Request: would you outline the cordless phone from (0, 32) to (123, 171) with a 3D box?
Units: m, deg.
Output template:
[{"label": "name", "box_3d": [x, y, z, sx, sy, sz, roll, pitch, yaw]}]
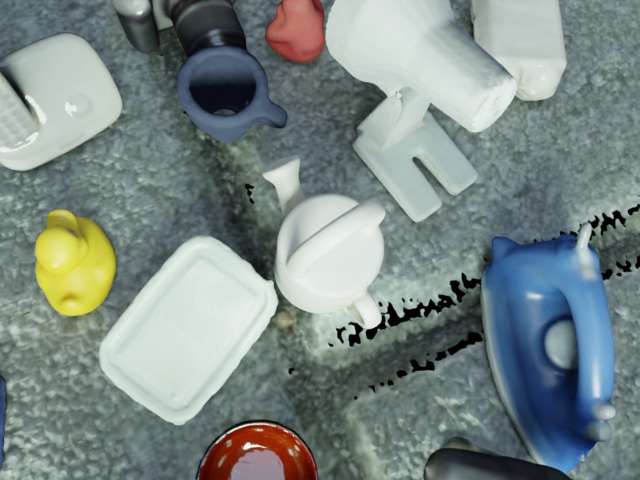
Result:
[{"label": "cordless phone", "box_3d": [-0.283, -0.156, 0.547, 0.148, 0.185, 0.094, -36, 83, -13]}]

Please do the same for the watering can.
[{"label": "watering can", "box_3d": [0.003, 0.003, 0.537, 0.173, 0.194, 0.101, 36, 75, 3]}]

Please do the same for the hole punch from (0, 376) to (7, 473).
[{"label": "hole punch", "box_3d": [-0.344, 0.172, 0.509, 0.101, 0.091, 0.108, -3, 77, -7]}]

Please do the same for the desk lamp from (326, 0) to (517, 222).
[{"label": "desk lamp", "box_3d": [0.099, -0.149, 0.574, 0.118, 0.213, 0.203, -37, 83, -13]}]

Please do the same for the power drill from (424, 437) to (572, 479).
[{"label": "power drill", "box_3d": [0.171, 0.227, 0.494, 0.229, 0.208, 0.076, 21, 75, -1]}]

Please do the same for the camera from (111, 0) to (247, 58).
[{"label": "camera", "box_3d": [-0.147, -0.253, 0.630, 0.143, 0.100, 0.137, -22, 80, -11]}]

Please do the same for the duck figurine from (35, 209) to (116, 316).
[{"label": "duck figurine", "box_3d": [-0.247, 0.019, 0.560, 0.077, 0.086, 0.104, -6, 77, -8]}]

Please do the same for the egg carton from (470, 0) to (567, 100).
[{"label": "egg carton", "box_3d": [0.234, -0.239, 0.686, 0.107, 0.069, 0.150, -1, 77, -6]}]

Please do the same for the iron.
[{"label": "iron", "box_3d": [0.246, 0.111, 0.566, 0.118, 0.141, 0.258, -3, 77, -7]}]

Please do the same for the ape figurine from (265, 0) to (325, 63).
[{"label": "ape figurine", "box_3d": [-0.026, -0.250, 0.647, 0.078, 0.092, 0.076, -24, 80, -11]}]

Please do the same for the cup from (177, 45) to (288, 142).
[{"label": "cup", "box_3d": [-0.089, -0.139, 0.612, 0.118, 0.095, 0.092, 26, 75, 0]}]
